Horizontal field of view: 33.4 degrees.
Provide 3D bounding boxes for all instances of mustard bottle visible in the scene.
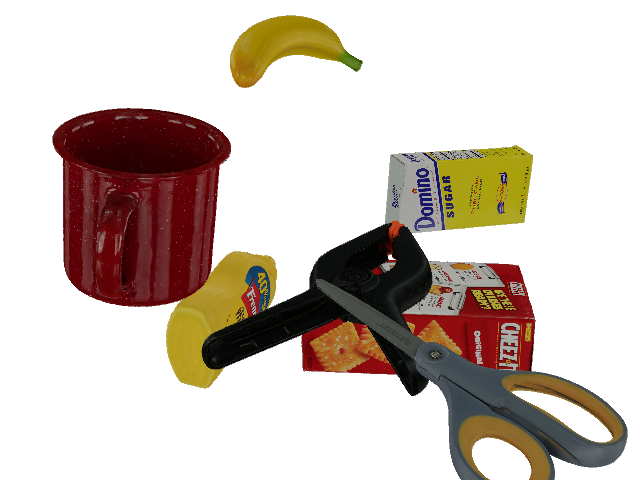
[{"bbox_3d":[-0.094,0.066,1.124,0.058,0.096,0.191,10,30,19],"label":"mustard bottle"}]

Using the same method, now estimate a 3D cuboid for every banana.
[{"bbox_3d":[-0.032,-0.178,0.984,0.070,0.037,0.197,39,32,20],"label":"banana"}]

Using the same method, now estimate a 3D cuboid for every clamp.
[{"bbox_3d":[0.016,0.044,0.791,0.165,0.036,0.209,2,28,17],"label":"clamp"}]

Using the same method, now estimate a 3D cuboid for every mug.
[{"bbox_3d":[-0.098,-0.012,0.568,0.093,0.081,0.117,7,27,-1],"label":"mug"}]

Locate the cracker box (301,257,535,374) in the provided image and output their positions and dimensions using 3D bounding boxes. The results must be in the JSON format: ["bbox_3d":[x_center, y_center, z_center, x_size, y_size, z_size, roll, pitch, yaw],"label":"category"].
[{"bbox_3d":[0.095,0.075,1.057,0.214,0.072,0.164,2,17,5],"label":"cracker box"}]

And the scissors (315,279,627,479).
[{"bbox_3d":[0.057,0.078,0.560,0.202,0.016,0.096,20,42,27],"label":"scissors"}]

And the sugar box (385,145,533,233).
[{"bbox_3d":[0.169,-0.062,1.303,0.176,0.093,0.048,-7,24,-22],"label":"sugar box"}]
